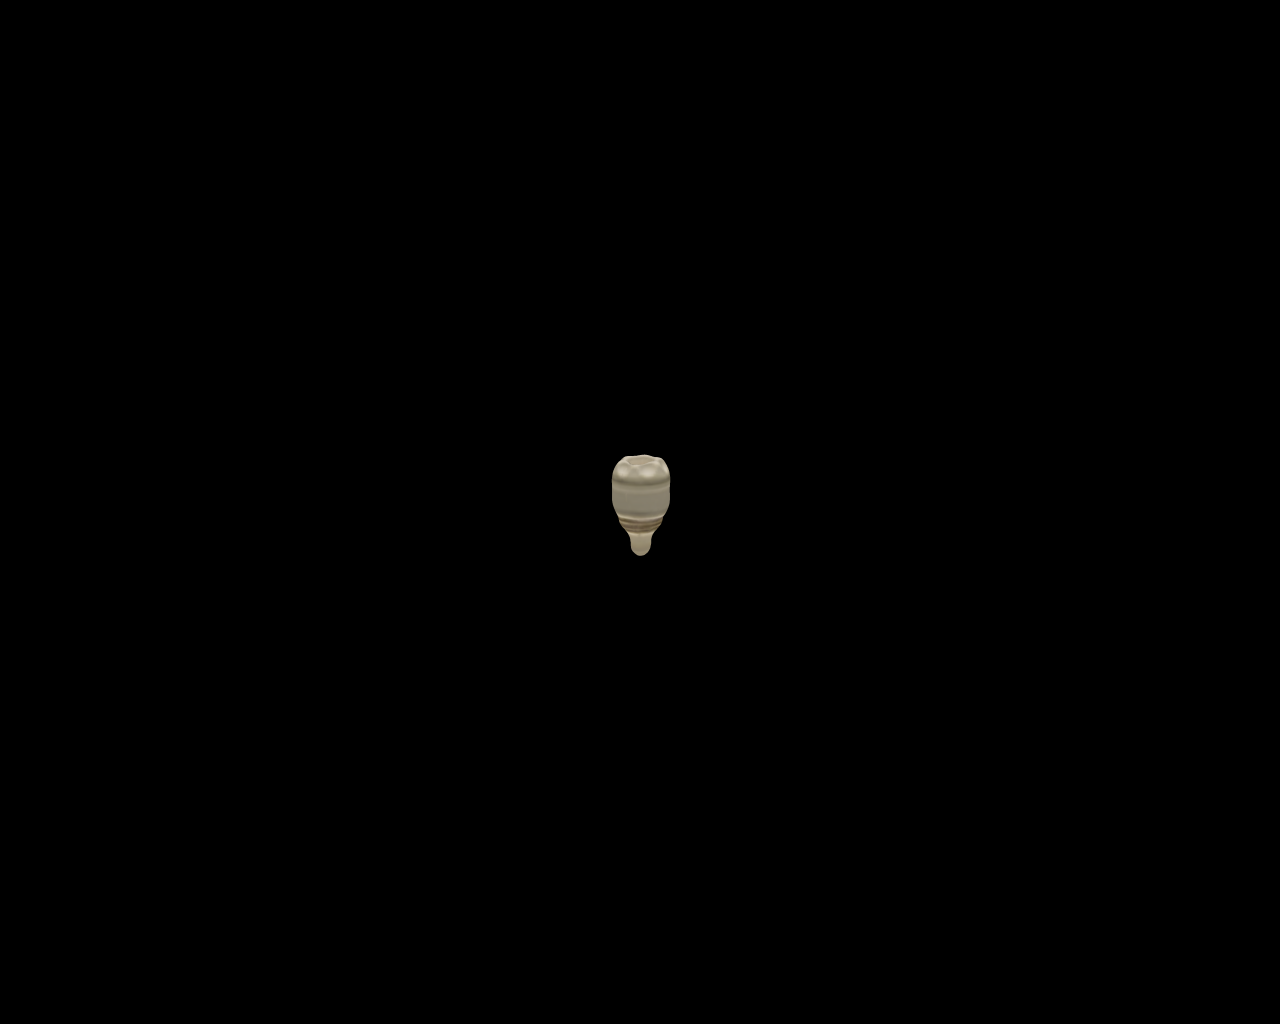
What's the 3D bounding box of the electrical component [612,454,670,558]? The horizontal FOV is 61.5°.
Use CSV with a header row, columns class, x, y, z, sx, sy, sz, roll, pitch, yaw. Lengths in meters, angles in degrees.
class,x,y,z,sx,sy,sz,roll,pitch,yaw
electrical component,0.001,-0.003,0.650,0.035,0.061,0.035,0,16,0
